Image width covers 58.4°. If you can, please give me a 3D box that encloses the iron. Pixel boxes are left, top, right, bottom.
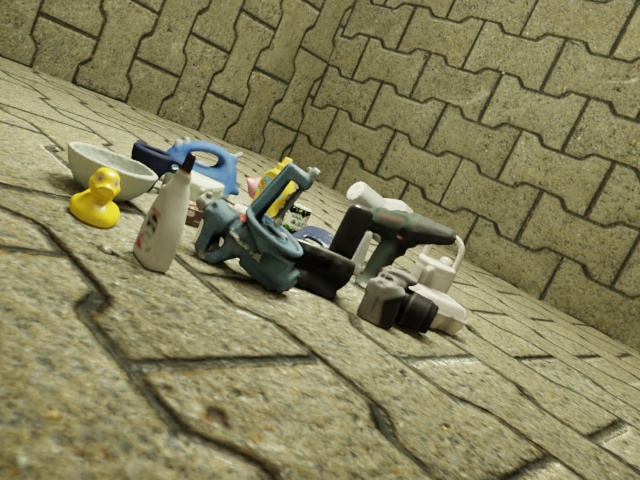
[{"bbox_3d":[-0.324,-0.203,1.520,0.259,0.141,0.118,16,13,-43],"label":"iron"}]

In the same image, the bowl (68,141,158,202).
[{"bbox_3d":[-0.394,-0.117,1.066,0.167,0.075,0.167,24,9,-4],"label":"bowl"}]

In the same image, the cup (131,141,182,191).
[{"bbox_3d":[-0.369,-0.153,1.267,0.118,0.095,0.091,21,10,-21],"label":"cup"}]

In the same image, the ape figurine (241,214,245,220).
[{"bbox_3d":[-0.141,-0.035,1.208,0.078,0.092,0.076,25,9,-1],"label":"ape figurine"}]

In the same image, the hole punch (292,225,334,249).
[{"bbox_3d":[-0.017,0.022,1.213,0.108,0.091,0.101,29,10,23],"label":"hole punch"}]

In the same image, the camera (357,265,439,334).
[{"bbox_3d":[0.157,0.117,1.098,0.136,0.101,0.143,27,9,13],"label":"camera"}]

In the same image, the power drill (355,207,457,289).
[{"bbox_3d":[0.173,0.030,1.293,0.228,0.208,0.076,31,11,34],"label":"power drill"}]

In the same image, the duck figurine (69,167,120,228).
[{"bbox_3d":[-0.349,-0.075,0.913,0.078,0.086,0.104,19,11,-29],"label":"duck figurine"}]

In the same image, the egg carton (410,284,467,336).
[{"bbox_3d":[0.241,0.148,1.241,0.151,0.069,0.107,21,10,-22],"label":"egg carton"}]

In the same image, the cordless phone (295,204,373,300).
[{"bbox_3d":[0.010,0.004,1.088,0.148,0.185,0.094,22,10,-16],"label":"cordless phone"}]

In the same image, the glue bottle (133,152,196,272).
[{"bbox_3d":[-0.215,-0.045,0.818,0.037,0.173,0.077,16,13,-44],"label":"glue bottle"}]

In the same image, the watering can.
[{"bbox_3d":[0.274,0.071,1.366,0.101,0.194,0.173,25,9,1],"label":"watering can"}]

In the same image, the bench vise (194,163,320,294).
[{"bbox_3d":[-0.102,-0.042,0.949,0.208,0.220,0.121,23,9,-10],"label":"bench vise"}]

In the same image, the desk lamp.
[{"bbox_3d":[0.107,-0.026,1.416,0.204,0.213,0.117,19,11,-31],"label":"desk lamp"}]

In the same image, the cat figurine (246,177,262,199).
[{"bbox_3d":[-0.152,-0.121,1.579,0.128,0.118,0.067,24,9,-6],"label":"cat figurine"}]
